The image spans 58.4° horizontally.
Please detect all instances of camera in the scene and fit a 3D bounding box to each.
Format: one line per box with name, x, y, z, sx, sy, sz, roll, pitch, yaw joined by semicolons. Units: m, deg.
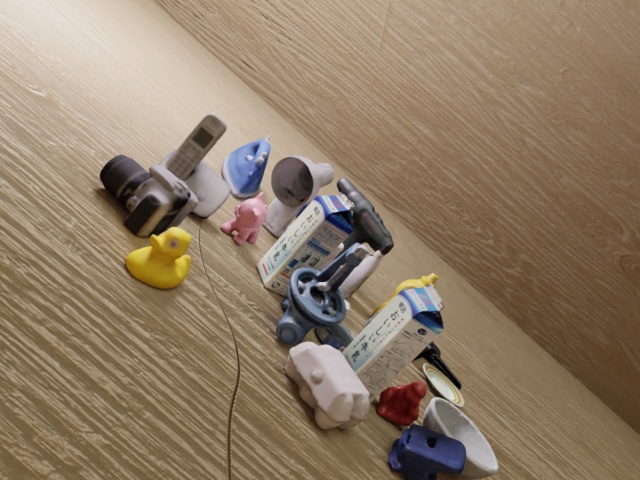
camera;-0.291;-0.088;0.977;0.137;0.100;0.143;43;14;3

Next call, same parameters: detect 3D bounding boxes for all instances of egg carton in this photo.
egg carton;0.011;0.228;0.907;0.108;0.069;0.150;23;23;-52

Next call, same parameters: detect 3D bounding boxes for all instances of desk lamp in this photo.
desk lamp;-0.061;-0.111;1.423;0.118;0.213;0.204;45;14;13

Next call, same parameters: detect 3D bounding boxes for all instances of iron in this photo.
iron;-0.178;-0.204;1.537;0.119;0.141;0.258;37;15;-18

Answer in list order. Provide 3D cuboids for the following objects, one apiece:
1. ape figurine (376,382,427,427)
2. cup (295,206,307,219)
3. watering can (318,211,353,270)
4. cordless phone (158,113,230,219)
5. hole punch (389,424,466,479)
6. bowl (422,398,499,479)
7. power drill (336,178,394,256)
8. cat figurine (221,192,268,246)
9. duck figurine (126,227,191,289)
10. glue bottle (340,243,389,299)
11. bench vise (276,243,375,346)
ape figurine;0.157;0.294;1.053;0.077;0.092;0.076;47;15;21
cup;-0.023;-0.040;1.559;0.118;0.095;0.091;40;14;-7
watering can;0.013;0.005;1.318;0.173;0.194;0.101;41;14;-2
cordless phone;-0.229;-0.149;1.151;0.148;0.185;0.094;39;14;-11
hole punch;0.177;0.351;0.939;0.101;0.091;0.109;44;14;7
bowl;0.245;0.381;1.063;0.168;0.074;0.167;39;14;-12
power drill;0.073;-0.019;1.518;0.229;0.208;0.076;44;14;9
cat figurine;-0.145;-0.050;1.218;0.067;0.117;0.128;43;14;5
duck figurine;-0.226;0.020;0.860;0.077;0.086;0.105;49;16;28
glue bottle;0.114;0.073;1.425;0.037;0.173;0.078;45;14;14
bench vise;0.004;0.071;1.046;0.122;0.219;0.207;36;15;-21
